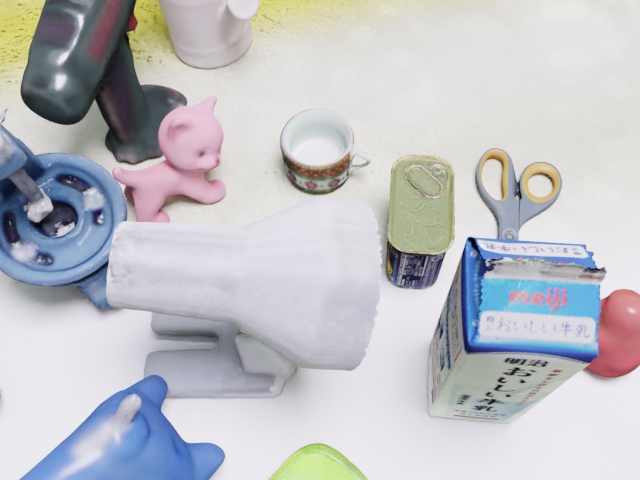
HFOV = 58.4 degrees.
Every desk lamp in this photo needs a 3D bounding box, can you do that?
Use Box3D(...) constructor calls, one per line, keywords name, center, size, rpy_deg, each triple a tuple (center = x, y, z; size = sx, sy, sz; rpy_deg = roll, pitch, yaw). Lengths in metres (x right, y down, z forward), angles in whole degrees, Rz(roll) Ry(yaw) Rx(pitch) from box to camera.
Box3D(name="desk lamp", center=(-0.059, 0.052, 0.435), size=(0.203, 0.214, 0.118), rpy_deg=(-2, 62, 2))

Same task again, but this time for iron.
Box3D(name="iron", center=(-0.199, 0.206, 0.399), size=(0.259, 0.141, 0.118), rpy_deg=(-42, 68, -18))

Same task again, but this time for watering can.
Box3D(name="watering can", center=(-0.131, -0.294, 0.634), size=(0.172, 0.194, 0.101), rpy_deg=(22, 65, 14))

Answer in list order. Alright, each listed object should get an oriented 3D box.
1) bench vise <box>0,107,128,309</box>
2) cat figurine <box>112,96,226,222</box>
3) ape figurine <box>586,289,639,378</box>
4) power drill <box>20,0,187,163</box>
Box3D(name="bench vise", center=(-0.264, -0.042, 0.490), size=(0.207, 0.220, 0.121), rpy_deg=(23, 65, 14))
Box3D(name="cat figurine", center=(-0.143, -0.082, 0.564), size=(0.128, 0.118, 0.067), rpy_deg=(-31, 65, -13))
Box3D(name="ape figurine", center=(0.247, 0.071, 0.481), size=(0.077, 0.092, 0.076), rpy_deg=(0, 62, 2))
Box3D(name="power drill", center=(-0.202, -0.188, 0.572), size=(0.075, 0.208, 0.230), rpy_deg=(10, 63, 8))
